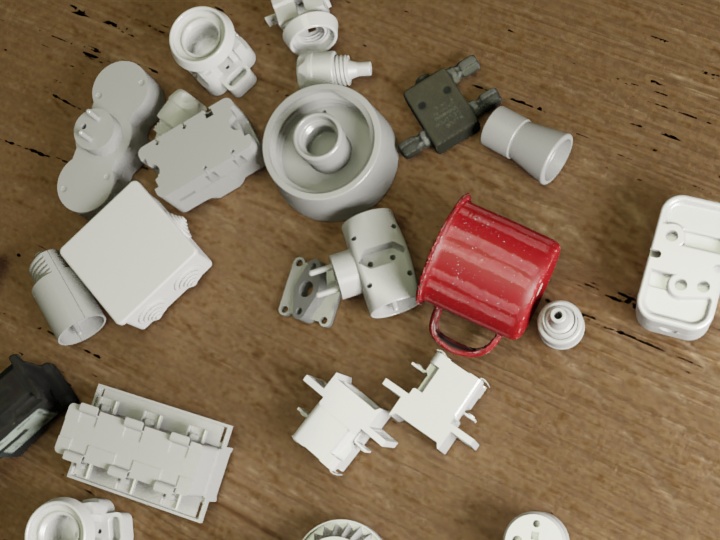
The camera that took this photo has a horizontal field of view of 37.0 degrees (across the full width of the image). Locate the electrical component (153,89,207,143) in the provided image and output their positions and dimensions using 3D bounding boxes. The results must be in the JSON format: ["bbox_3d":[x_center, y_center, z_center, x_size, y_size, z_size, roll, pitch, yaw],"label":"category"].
[{"bbox_3d":[-0.161,-0.123,0.925,0.035,0.035,0.061,37,91,18],"label":"electrical component"}]

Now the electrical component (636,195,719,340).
[{"bbox_3d":[0.238,0.000,0.789,0.054,0.059,0.095,15,81,16],"label":"electrical component"}]

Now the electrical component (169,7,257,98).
[{"bbox_3d":[-0.129,-0.190,0.921,0.058,0.057,0.078,-44,72,1],"label":"electrical component"}]

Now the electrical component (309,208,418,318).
[{"bbox_3d":[0.000,0.000,0.849,0.079,0.043,0.077,-17,73,-4],"label":"electrical component"}]

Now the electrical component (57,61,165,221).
[{"bbox_3d":[-0.218,-0.114,0.915,0.052,0.074,0.138,16,81,16],"label":"electrical component"}]

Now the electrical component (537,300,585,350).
[{"bbox_3d":[0.149,0.039,0.800,0.035,0.061,0.035,-3,77,13],"label":"electrical component"}]

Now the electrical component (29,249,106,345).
[{"bbox_3d":[-0.253,0.018,0.909,0.043,0.043,0.081,-35,72,3],"label":"electrical component"}]

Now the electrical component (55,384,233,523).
[{"bbox_3d":[-0.172,0.143,0.851,0.121,0.063,0.078,15,81,16],"label":"electrical component"}]

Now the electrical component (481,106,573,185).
[{"bbox_3d":[0.129,-0.101,0.849,0.065,0.044,0.044,33,86,23],"label":"electrical component"}]

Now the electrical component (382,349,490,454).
[{"bbox_3d":[0.062,0.099,0.817,0.081,0.042,0.063,34,85,17],"label":"electrical component"}]

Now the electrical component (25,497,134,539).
[{"bbox_3d":[-0.228,0.209,0.852,0.078,0.057,0.058,-11,75,11],"label":"electrical component"}]

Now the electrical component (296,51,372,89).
[{"bbox_3d":[-0.021,-0.167,0.902,0.061,0.035,0.035,-2,77,10],"label":"electrical component"}]

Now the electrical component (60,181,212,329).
[{"bbox_3d":[-0.185,-0.010,0.897,0.100,0.048,0.099,-43,72,1],"label":"electrical component"}]

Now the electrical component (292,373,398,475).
[{"bbox_3d":[-0.015,0.119,0.831,0.081,0.042,0.063,38,91,19],"label":"electrical component"}]

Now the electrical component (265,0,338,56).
[{"bbox_3d":[-0.046,-0.216,0.914,0.066,0.048,0.055,-21,66,8],"label":"electrical component"}]

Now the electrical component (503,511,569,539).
[{"bbox_3d":[0.127,0.196,0.772,0.045,0.055,0.045,-3,77,13],"label":"electrical component"}]

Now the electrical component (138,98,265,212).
[{"bbox_3d":[-0.128,-0.094,0.899,0.089,0.056,0.050,-30,73,5],"label":"electrical component"}]

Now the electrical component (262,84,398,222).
[{"bbox_3d":[-0.027,-0.099,0.874,0.108,0.060,0.108,-3,77,13],"label":"electrical component"}]
